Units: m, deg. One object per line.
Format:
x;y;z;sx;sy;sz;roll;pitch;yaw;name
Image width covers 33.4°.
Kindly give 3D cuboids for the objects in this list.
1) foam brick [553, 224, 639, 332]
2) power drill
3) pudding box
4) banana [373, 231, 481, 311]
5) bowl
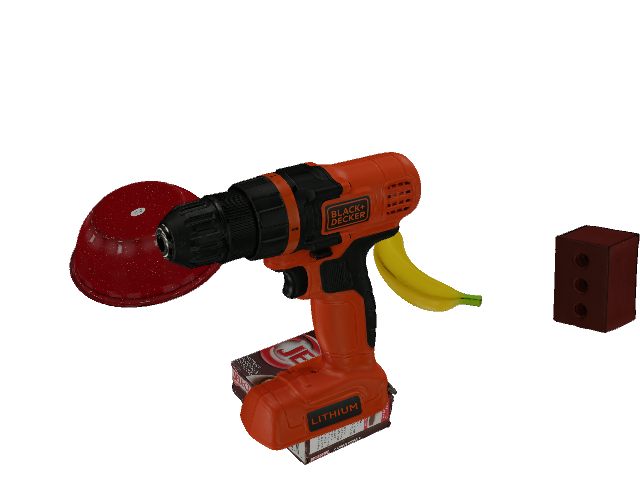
0.232;0.032;0.900;0.053;0.078;0.051;12;22;42;foam brick
-0.017;0.042;0.701;0.184;0.188;0.057;-14;30;-27;power drill
-0.008;0.127;0.885;0.089;0.039;0.114;-20;40;-30;pudding box
0.100;0.035;1.201;0.069;0.037;0.198;2;24;-29;banana
-0.171;-0.009;1.034;0.162;0.055;0.162;-6;40;5;bowl
